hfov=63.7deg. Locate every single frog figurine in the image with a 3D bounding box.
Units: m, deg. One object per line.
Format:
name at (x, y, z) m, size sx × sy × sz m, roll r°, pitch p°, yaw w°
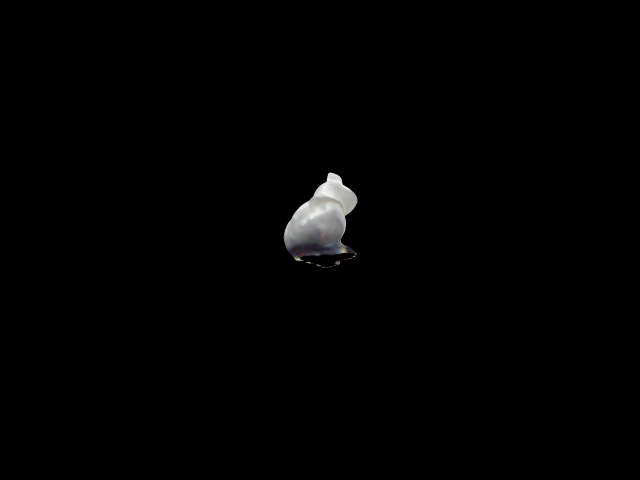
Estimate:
frog figurine at (0.003, -0.043, 0.850) m, size 0.123 × 0.162 × 0.135 m, roll 1°, pitch -18°, yaw -2°
